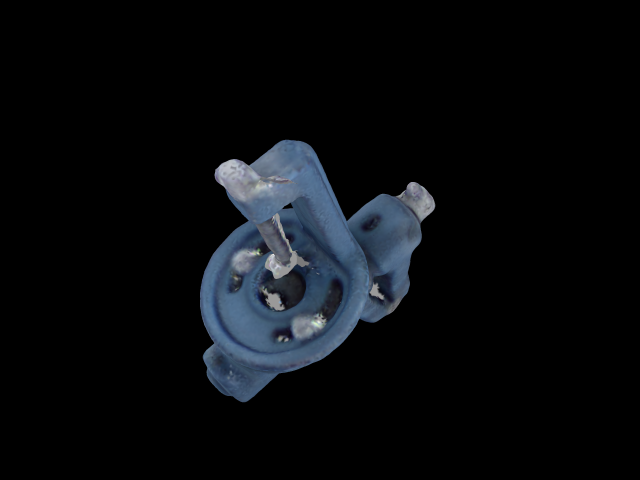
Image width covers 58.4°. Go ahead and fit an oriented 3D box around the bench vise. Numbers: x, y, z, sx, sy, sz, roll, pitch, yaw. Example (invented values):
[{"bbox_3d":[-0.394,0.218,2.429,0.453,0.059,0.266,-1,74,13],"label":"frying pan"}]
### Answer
[{"bbox_3d":[-0.006,-0.004,0.404,0.121,0.220,0.208,26,56,20],"label":"bench vise"}]
